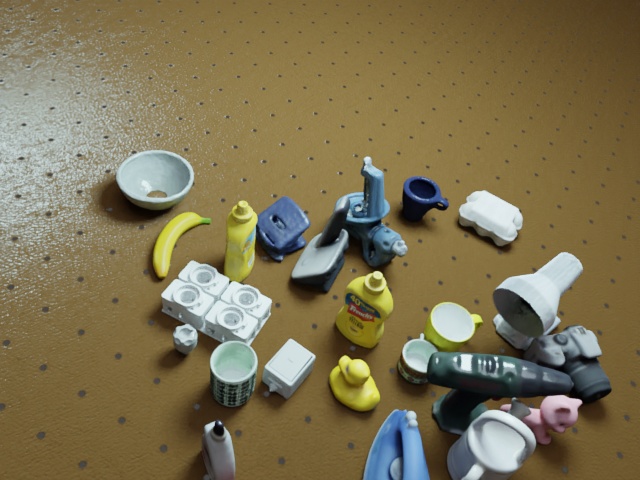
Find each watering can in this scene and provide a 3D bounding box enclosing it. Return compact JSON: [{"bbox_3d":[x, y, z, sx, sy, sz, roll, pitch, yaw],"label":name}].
[{"bbox_3d":[0.290,0.335,0.948,0.101,0.194,0.173,20,48,6],"label":"watering can"}]

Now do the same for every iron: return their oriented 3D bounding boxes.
[{"bbox_3d":[0.136,0.368,0.922,0.118,0.141,0.258,10,48,-3],"label":"iron"}]

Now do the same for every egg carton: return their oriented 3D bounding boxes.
[{"bbox_3d":[0.418,-0.054,1.403,0.150,0.069,0.107,30,50,15],"label":"egg carton"}]

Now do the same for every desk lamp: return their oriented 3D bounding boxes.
[{"bbox_3d":[0.428,0.126,1.149,0.204,0.213,0.117,-29,60,-32],"label":"desk lamp"}]

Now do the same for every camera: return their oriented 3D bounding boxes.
[{"bbox_3d":[0.504,0.248,1.134,0.143,0.101,0.136,-6,51,-17],"label":"camera"}]

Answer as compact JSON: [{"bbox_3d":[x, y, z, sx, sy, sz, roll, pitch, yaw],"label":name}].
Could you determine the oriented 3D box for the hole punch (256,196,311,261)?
[{"bbox_3d":[-0.085,-0.027,1.256,0.101,0.091,0.108,-26,59,-30],"label":"hole punch"}]

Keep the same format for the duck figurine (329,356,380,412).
[{"bbox_3d":[0.068,0.256,1.044,0.104,0.086,0.078,41,53,23],"label":"duck figurine"}]

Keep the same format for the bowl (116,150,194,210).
[{"bbox_3d":[-0.369,-0.122,1.291,0.167,0.075,0.167,6,48,-7],"label":"bowl"}]

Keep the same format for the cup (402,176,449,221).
[{"bbox_3d":[0.246,-0.086,1.377,0.117,0.095,0.092,29,50,14],"label":"cup"}]

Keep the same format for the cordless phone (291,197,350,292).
[{"bbox_3d":[0.011,0.004,1.186,0.094,0.185,0.148,20,48,6],"label":"cordless phone"}]

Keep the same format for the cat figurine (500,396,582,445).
[{"bbox_3d":[0.407,0.316,1.041,0.128,0.118,0.067,9,48,-3],"label":"cat figurine"}]

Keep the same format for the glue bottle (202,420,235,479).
[{"bbox_3d":[-0.157,0.317,0.883,0.037,0.173,0.078,-18,55,-25],"label":"glue bottle"}]

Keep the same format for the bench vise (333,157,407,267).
[{"bbox_3d":[0.126,-0.064,1.248,0.207,0.220,0.122,33,51,17],"label":"bench vise"}]

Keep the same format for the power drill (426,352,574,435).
[{"bbox_3d":[0.288,0.267,0.998,0.229,0.208,0.075,13,48,0],"label":"power drill"}]
